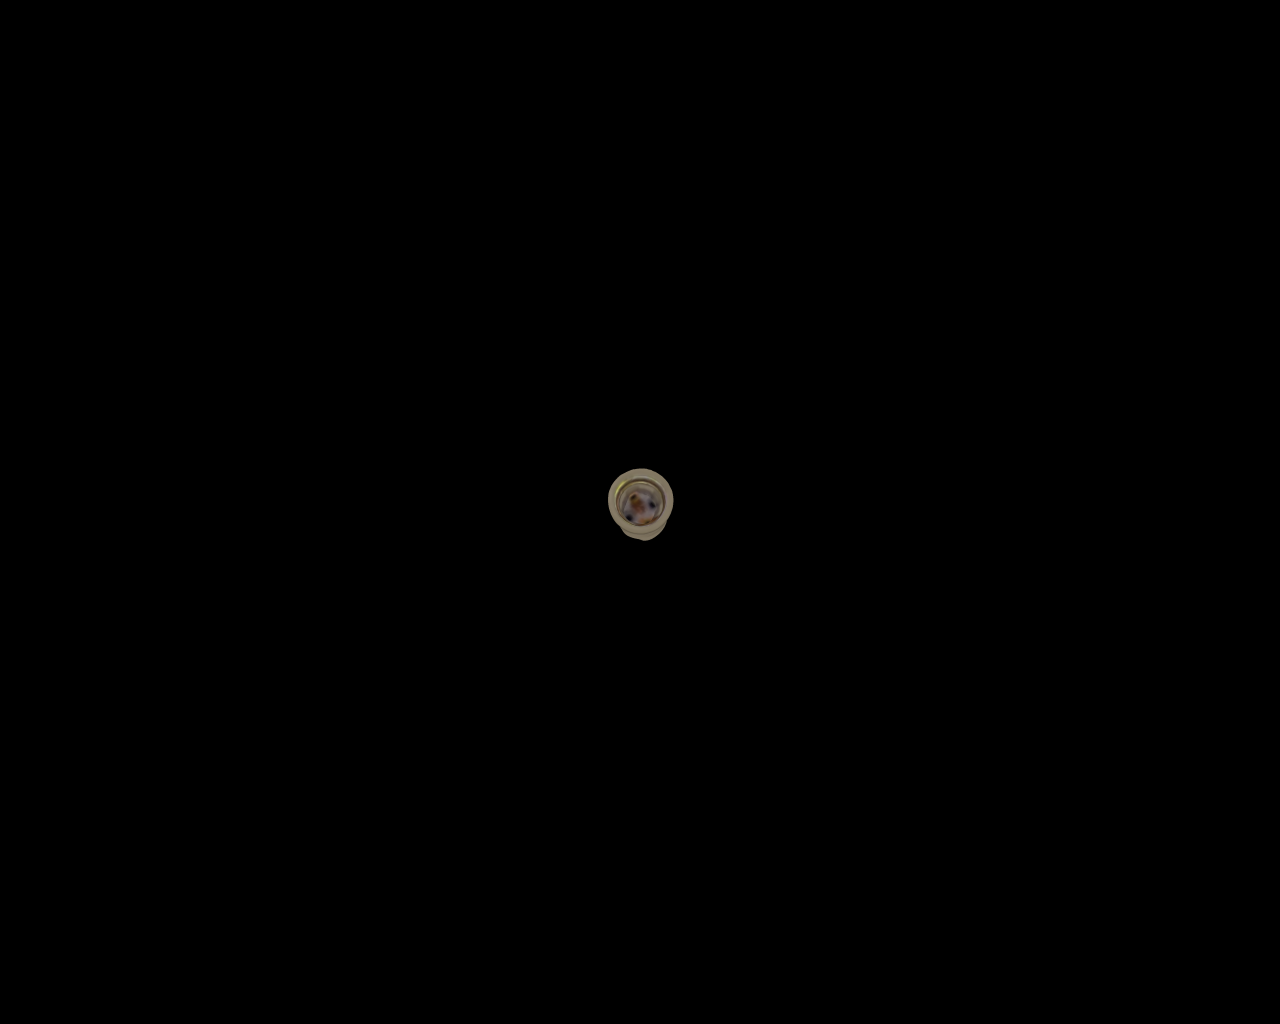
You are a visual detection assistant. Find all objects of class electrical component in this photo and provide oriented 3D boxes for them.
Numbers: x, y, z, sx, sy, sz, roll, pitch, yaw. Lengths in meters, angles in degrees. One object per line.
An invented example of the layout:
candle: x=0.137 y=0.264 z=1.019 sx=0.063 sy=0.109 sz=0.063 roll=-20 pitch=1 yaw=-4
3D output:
electrical component: x=0.001 y=-0.003 z=0.650 sx=0.040 sy=0.040 sz=0.046 roll=0 pitch=-13 yaw=0
